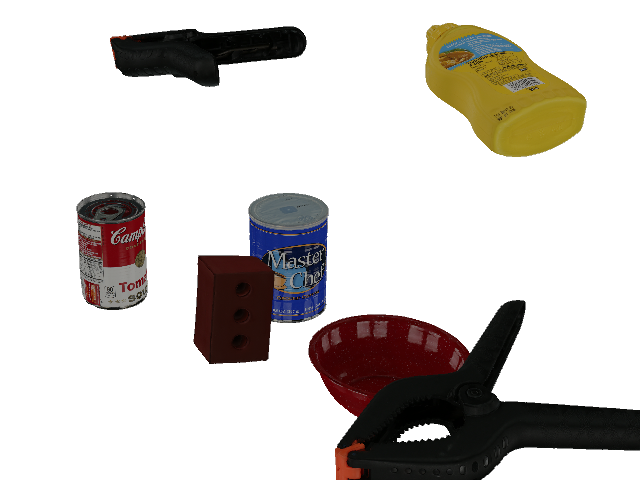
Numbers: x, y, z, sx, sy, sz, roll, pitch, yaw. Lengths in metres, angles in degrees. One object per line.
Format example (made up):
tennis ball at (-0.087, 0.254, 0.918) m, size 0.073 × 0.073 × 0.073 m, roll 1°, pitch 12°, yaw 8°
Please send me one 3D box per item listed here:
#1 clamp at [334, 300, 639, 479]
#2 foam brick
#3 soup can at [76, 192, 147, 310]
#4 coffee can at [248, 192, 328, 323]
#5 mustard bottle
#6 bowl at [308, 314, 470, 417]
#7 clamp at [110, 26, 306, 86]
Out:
clamp at (0.099, 0.106, 0.700) m, size 0.209 × 0.036 × 0.165 m, roll -14°, pitch 32°, yaw -17°
foam brick at (-0.072, 0.055, 0.876) m, size 0.052 × 0.078 × 0.051 m, roll -1°, pitch 14°, yaw -21°
soup can at (-0.211, 0.011, 1.084) m, size 0.068 × 0.102 × 0.068 m, roll 2°, pitch 26°, yaw -1°
coffee can at (-0.042, 0.022, 1.391) m, size 0.103 × 0.140 × 0.103 m, roll 1°, pitch 26°, yaw -1°
mustard bottle at (0.152, -0.150, 0.983) m, size 0.096 × 0.058 × 0.192 m, roll -18°, pitch 43°, yaw -17°
bowl at (0.067, 0.134, 1.056) m, size 0.162 × 0.055 × 0.162 m, roll 3°, pitch 25°, yaw -2°
clamp at (-0.099, -0.154, 0.868) m, size 0.120 × 0.039 × 0.172 m, roll -18°, pitch 25°, yaw -42°
